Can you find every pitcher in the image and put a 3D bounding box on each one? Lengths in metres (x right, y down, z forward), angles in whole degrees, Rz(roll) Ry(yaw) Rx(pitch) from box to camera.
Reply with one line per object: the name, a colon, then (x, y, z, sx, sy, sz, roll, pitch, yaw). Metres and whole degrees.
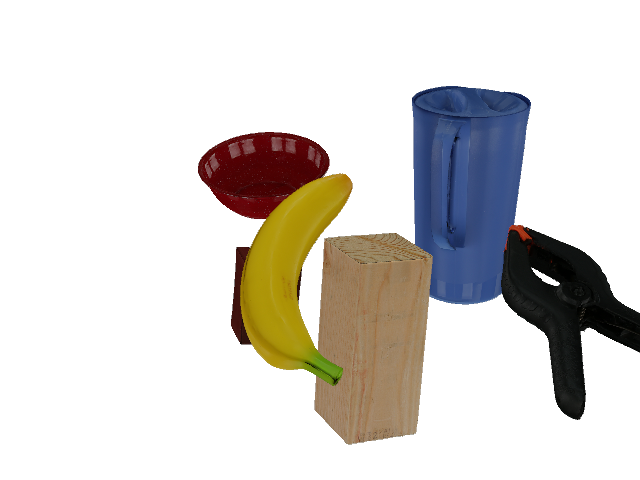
pitcher: (0.165, -0.049, 1.238, 0.149, 0.243, 0.145, -9, 24, -20)

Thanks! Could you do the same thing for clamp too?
clamp: (0.193, 0.050, 0.766, 0.120, 0.039, 0.171, -4, 45, -20)

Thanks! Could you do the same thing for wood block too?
wood block: (0.056, 0.105, 1.163, 0.090, 0.206, 0.091, -5, 19, -24)

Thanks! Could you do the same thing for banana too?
banana: (-0.017, 0.019, 0.717, 0.069, 0.197, 0.037, 14, -47, -8)

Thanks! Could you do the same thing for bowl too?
bowl: (-0.069, -0.073, 1.317, 0.162, 0.055, 0.162, -2, 34, 1)

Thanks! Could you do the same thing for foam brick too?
foam brick: (-0.050, 0.050, 0.970, 0.053, 0.078, 0.051, 1, 14, -15)
